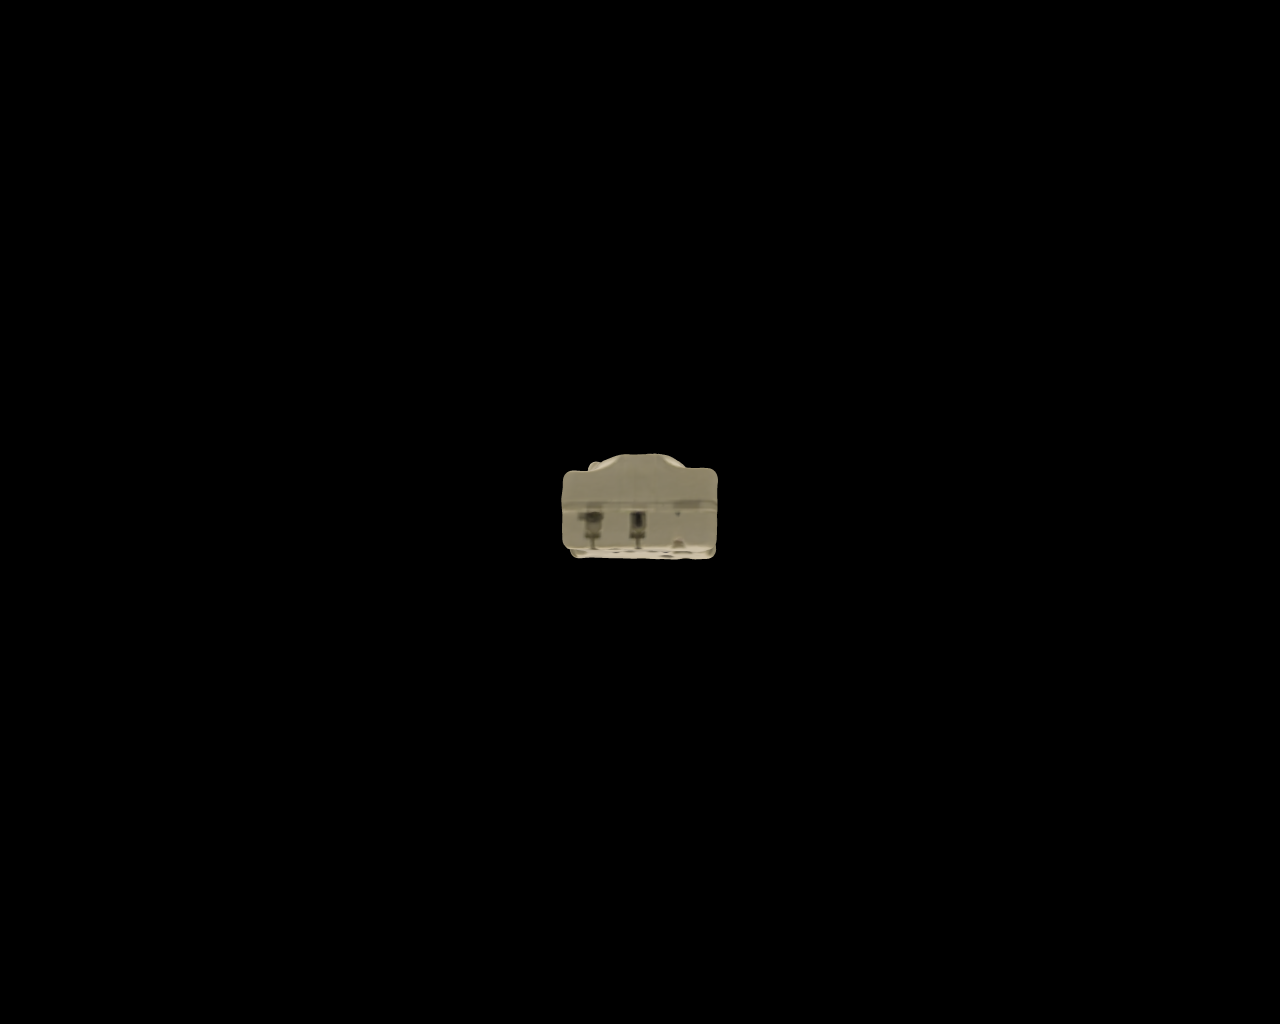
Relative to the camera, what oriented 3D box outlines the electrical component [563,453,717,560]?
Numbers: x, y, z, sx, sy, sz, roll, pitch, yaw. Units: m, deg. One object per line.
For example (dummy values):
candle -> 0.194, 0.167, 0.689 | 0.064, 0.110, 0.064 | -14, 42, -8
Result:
electrical component -> 0.001, -0.003, 0.650 | 0.089, 0.055, 0.050 | 0, -11, 2
